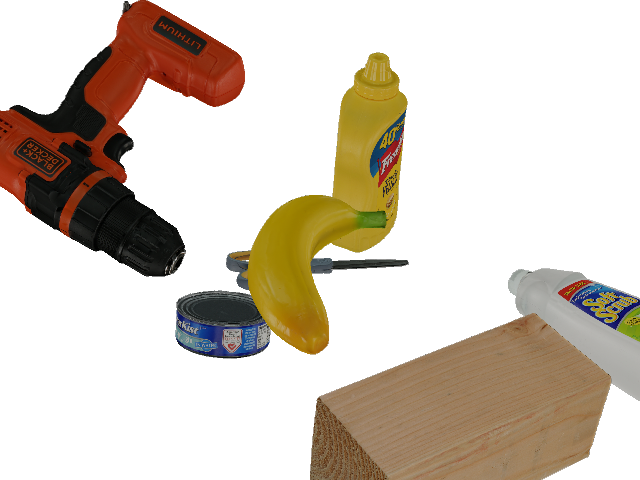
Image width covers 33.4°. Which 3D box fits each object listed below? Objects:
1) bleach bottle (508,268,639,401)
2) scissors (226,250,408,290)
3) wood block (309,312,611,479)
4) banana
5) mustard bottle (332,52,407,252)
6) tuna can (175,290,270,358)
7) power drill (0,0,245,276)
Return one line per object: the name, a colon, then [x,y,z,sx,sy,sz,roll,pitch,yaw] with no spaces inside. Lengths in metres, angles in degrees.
bleach bottle: [0.268,0.083,1.038,0.102,0.068,0.251,-17,25,-26]
scissors: [-0.006,0.035,1.163,0.202,0.016,0.096,4,23,5]
wood block: [0.104,0.141,0.798,0.205,0.090,0.091,-17,40,-29]
banana: [-0.009,0.010,0.647,0.070,0.037,0.197,3,24,13]
mustard bottle: [0.047,-0.089,1.009,0.058,0.192,0.096,20,41,21]
tuna can: [-0.086,0.074,0.949,0.086,0.034,0.086,5,16,-2]
power drill: [-0.136,-0.079,0.773,0.184,0.187,0.057,33,-31,9]
